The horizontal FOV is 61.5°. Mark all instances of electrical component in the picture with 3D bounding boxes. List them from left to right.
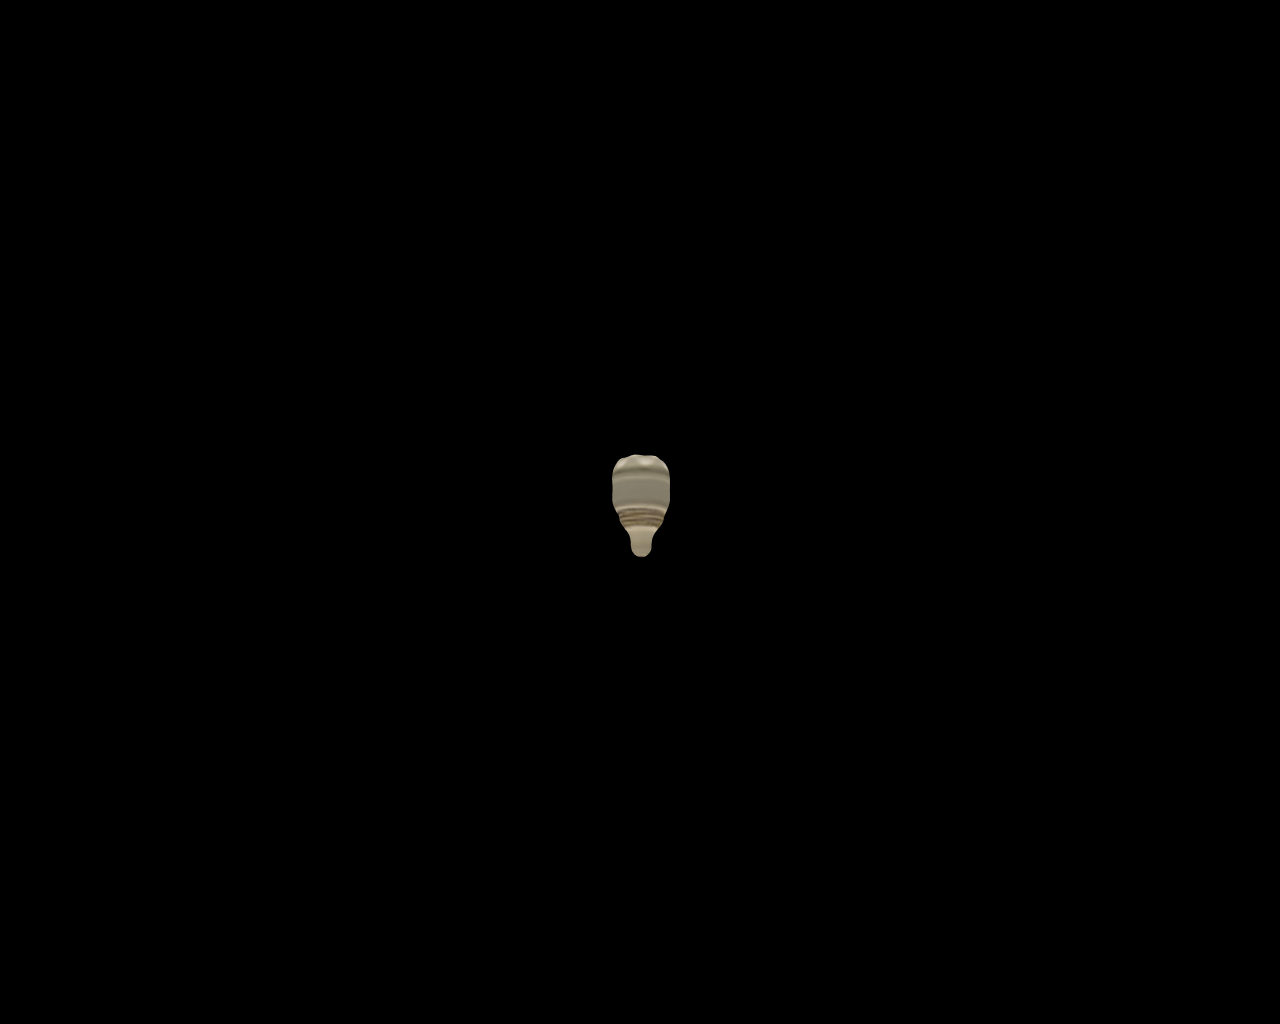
[{"bbox_3d":[0.001,-0.003,0.650,0.035,0.061,0.035,0,-11,0],"label":"electrical component"}]
